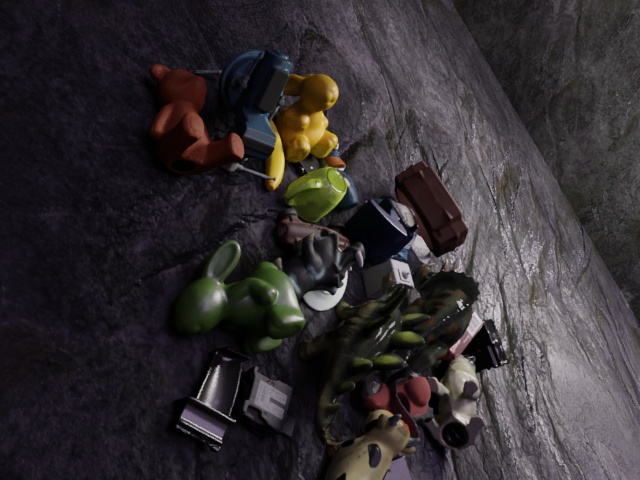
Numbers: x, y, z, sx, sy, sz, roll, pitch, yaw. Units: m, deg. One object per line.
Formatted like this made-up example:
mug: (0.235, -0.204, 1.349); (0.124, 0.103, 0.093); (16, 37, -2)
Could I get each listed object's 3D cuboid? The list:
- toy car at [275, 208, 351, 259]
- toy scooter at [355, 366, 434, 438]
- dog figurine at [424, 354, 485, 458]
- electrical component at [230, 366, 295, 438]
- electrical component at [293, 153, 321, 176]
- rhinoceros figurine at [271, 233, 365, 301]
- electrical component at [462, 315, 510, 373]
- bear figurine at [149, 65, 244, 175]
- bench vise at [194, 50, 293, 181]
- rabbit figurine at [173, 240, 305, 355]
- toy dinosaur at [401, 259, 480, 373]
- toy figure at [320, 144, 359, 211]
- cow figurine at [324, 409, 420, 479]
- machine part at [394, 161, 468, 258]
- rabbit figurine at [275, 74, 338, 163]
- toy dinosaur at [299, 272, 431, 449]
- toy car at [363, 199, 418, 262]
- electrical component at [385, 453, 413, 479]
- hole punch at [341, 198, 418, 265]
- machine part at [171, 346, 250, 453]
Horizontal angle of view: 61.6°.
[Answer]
toy car: (-0.002, -0.003, 1.023); (0.202, 0.053, 0.089); (12, 54, -44)
toy scooter: (0.148, 0.299, 0.955); (0.184, 0.075, 0.135); (6, 45, -47)
dog figurine: (0.286, 0.333, 1.106); (0.190, 0.121, 0.172); (3, 97, -68)
electrical component: (-0.072, 0.243, 0.771); (0.119, 0.048, 0.075); (41, 41, -22)
electrical component: (-0.028, -0.155, 1.120); (0.094, 0.021, 0.063); (55, 37, -8)
rhinoceros figurine: (-0.008, 0.047, 0.905); (0.190, 0.073, 0.112); (-28, 88, -26)
electrical component: (0.347, 0.235, 1.218); (0.058, 0.115, 0.134); (3, 62, -54)
bear figurine: (-0.204, -0.206, 0.861); (0.120, 0.132, 0.196); (24, 55, -45)
bench vise: (-0.135, -0.242, 0.955); (0.129, 0.223, 0.241); (2, 30, -32)
rabbit figurine: (-0.125, 0.082, 0.766); (0.170, 0.121, 0.159); (1, 71, -34)
toy dinosaur: (0.230, 0.143, 1.033); (0.131, 0.192, 0.405); (46, 9, 0)
toy figure: (0.037, -0.139, 1.152); (0.058, 0.064, 0.154); (-12, 76, -44)
cow figurine: (0.070, 0.334, 0.809); (0.085, 0.127, 0.195); (55, 39, -12)
machine part: (0.256, -0.067, 1.263); (0.201, 0.087, 0.201); (62, 2, 18)
rabbit figurine: (-0.018, -0.261, 1.065); (0.122, 0.173, 0.162); (-9, 63, -30)
toy dinosaur: (0.064, 0.169, 0.858); (0.105, 0.198, 0.471); (50, 35, -8)
toy car: (0.163, -0.029, 1.195); (0.109, 0.103, 0.162); (14, 53, -43)
electrical component: (0.122, 0.398, 0.901); (0.078, 0.045, 0.102); (-18, 76, -25)
hole punch: (0.116, -0.017, 1.111); (0.092, 0.142, 0.116); (0, 52, -52)
machine part: (-0.142, 0.203, 0.717); (0.084, 0.039, 0.139); (32, 43, -11)
